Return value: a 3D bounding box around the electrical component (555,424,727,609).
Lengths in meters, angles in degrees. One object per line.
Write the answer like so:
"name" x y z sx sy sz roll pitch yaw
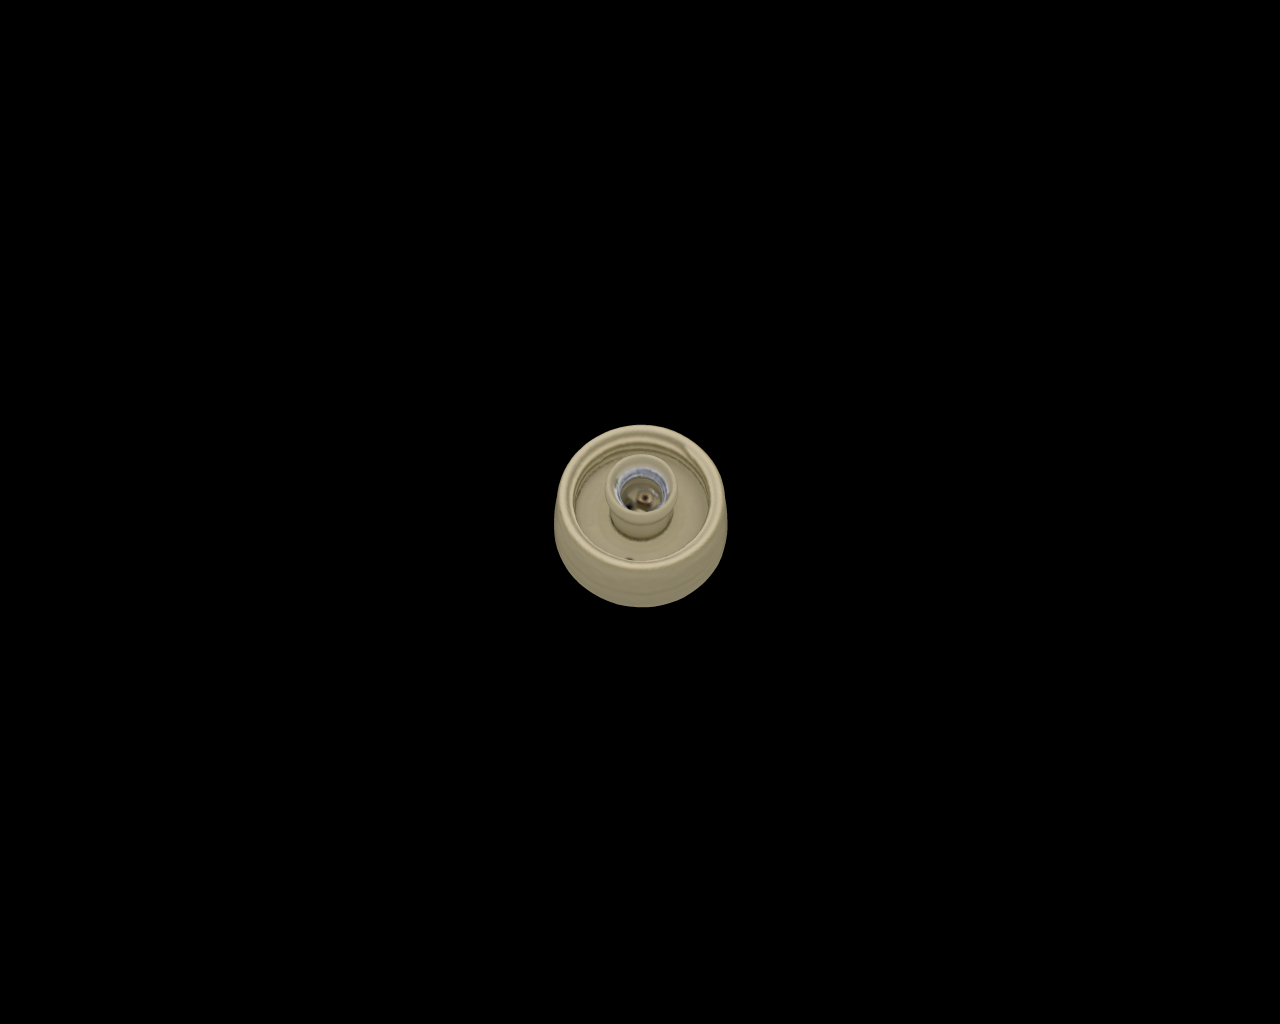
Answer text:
"electrical component" 0.001 -0.003 0.650 0.108 0.108 0.060 0 -28 0
